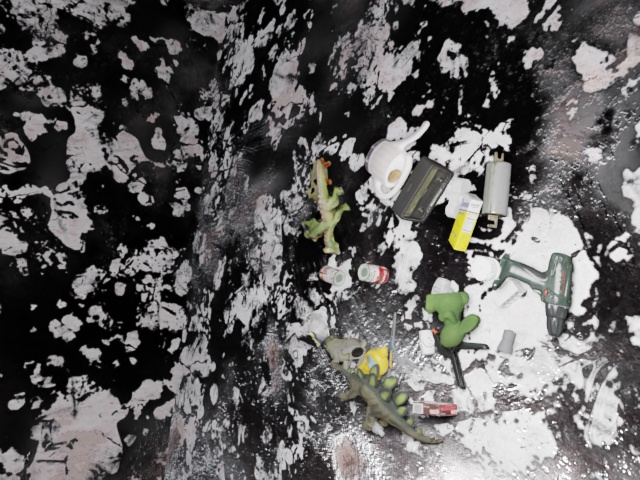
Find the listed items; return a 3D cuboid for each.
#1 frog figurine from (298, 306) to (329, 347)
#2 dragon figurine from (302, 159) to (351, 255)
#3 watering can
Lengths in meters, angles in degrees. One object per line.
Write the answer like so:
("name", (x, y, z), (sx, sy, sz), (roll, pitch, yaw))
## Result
("frog figurine", (-0.002, 0.371, 2.195), (0.163, 0.123, 0.134), (-53, -8, -37))
("dragon figurine", (0.007, -0.108, 2.155), (0.122, 0.402, 0.248), (1, 41, 38))
("watering can", (0.291, -0.328, 1.999), (0.228, 0.103, 0.343), (48, 118, 49))
